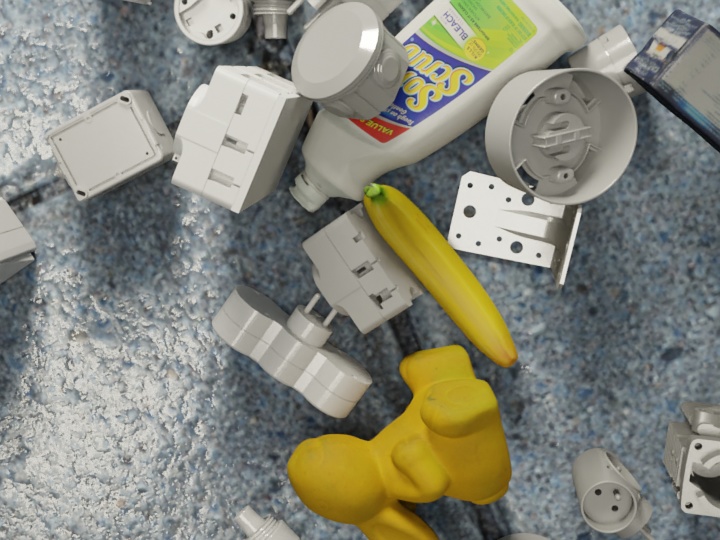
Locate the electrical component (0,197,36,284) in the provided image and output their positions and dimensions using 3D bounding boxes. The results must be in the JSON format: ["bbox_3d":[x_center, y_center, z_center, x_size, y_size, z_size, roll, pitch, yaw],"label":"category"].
[{"bbox_3d":[-0.321,-0.014,0.889,0.062,0.096,0.061,-33,95,11],"label":"electrical component"}]

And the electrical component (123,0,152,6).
[{"bbox_3d":[-0.187,-0.249,0.832,0.061,0.096,0.061,34,102,0],"label":"electrical component"}]

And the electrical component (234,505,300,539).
[{"bbox_3d":[-0.082,0.232,0.933,0.043,0.043,0.062,-42,92,12],"label":"electrical component"}]

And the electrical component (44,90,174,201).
[{"bbox_3d":[-0.206,-0.100,0.879,0.096,0.061,0.061,-26,96,10],"label":"electrical component"}]

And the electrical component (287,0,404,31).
[{"bbox_3d":[-0.023,-0.217,0.827,0.076,0.047,0.083,-43,123,13],"label":"electrical component"}]

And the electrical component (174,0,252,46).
[{"bbox_3d":[-0.115,-0.206,0.857,0.055,0.047,0.055,1,100,6],"label":"electrical component"}]

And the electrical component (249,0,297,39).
[{"bbox_3d":[-0.067,-0.215,0.852,0.043,0.043,0.062,1,101,6],"label":"electrical component"}]

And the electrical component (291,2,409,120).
[{"bbox_3d":[-0.007,-0.154,0.804,0.080,0.051,0.080,-18,58,32],"label":"electrical component"}]

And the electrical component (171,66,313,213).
[{"bbox_3d":[-0.089,-0.105,0.819,0.062,0.150,0.089,24,102,1],"label":"electrical component"}]

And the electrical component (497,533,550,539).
[{"bbox_3d":[0.141,0.274,0.904,0.099,0.064,0.099,1,100,6],"label":"electrical component"}]

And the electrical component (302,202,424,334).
[{"bbox_3d":[0.000,0.000,0.872,0.056,0.050,0.089,-33,93,25],"label":"electrical component"}]

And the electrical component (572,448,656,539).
[{"bbox_3d":[0.211,0.190,0.874,0.079,0.077,0.044,44,101,-3],"label":"electrical component"}]

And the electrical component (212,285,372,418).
[{"bbox_3d":[-0.047,0.054,0.892,0.138,0.052,0.073,35,102,0],"label":"electrical component"}]

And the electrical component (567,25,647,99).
[{"bbox_3d":[0.191,-0.153,0.828,0.047,0.055,0.055,-27,96,14],"label":"electrical component"}]

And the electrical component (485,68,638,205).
[{"bbox_3d":[0.144,-0.099,0.786,0.099,0.064,0.099,-9,107,-30],"label":"electrical component"}]
